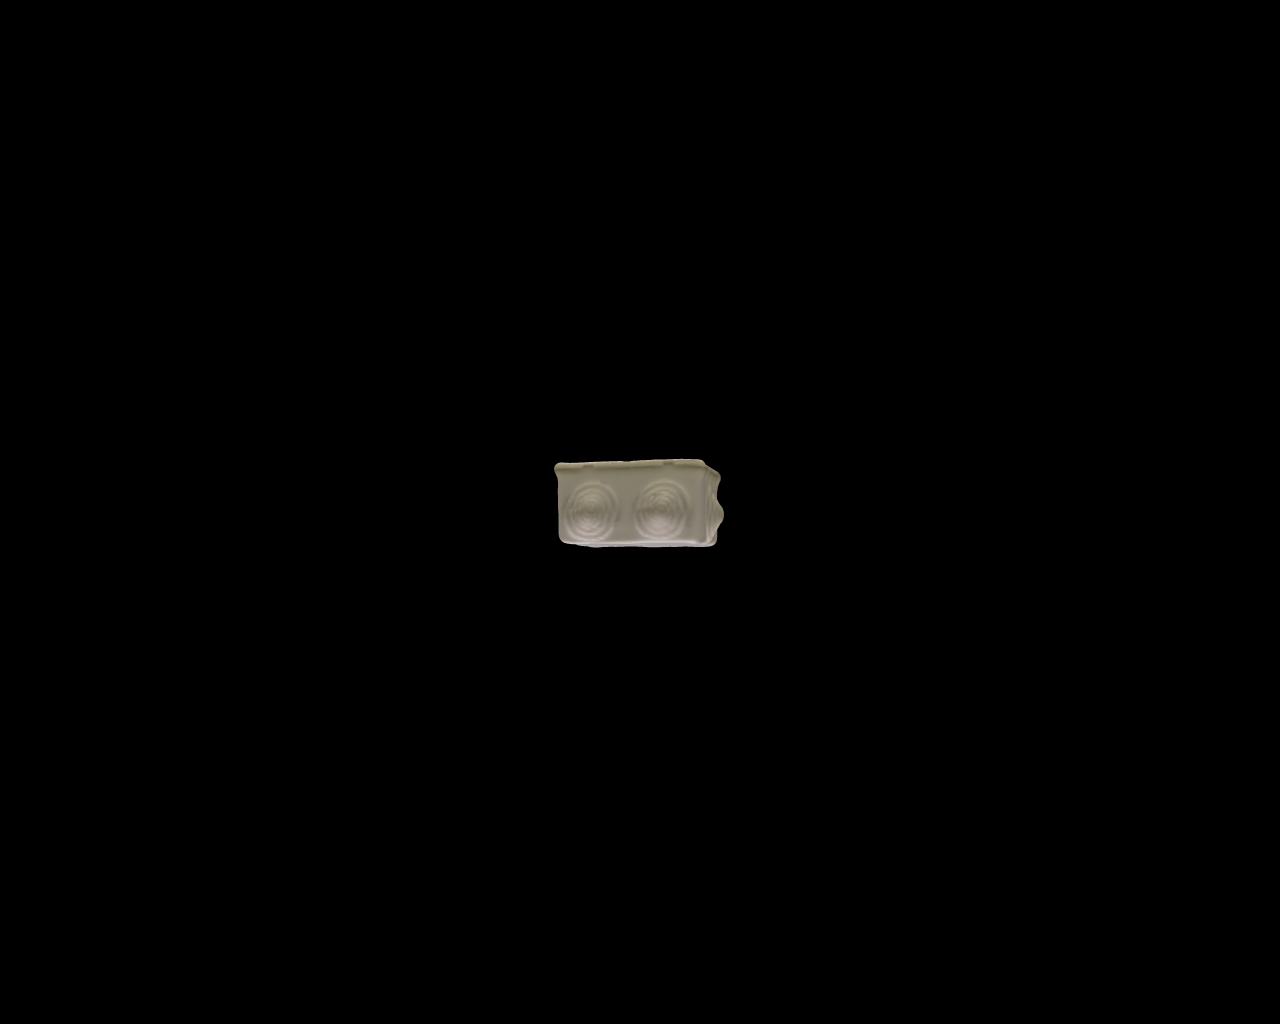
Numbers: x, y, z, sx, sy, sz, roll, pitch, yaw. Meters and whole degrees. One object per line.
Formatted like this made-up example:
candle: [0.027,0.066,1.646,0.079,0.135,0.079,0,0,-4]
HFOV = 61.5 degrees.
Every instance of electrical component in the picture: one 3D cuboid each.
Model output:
electrical component: [0.001,-0.003,0.650,0.100,0.048,0.099,-1,-3,11]
